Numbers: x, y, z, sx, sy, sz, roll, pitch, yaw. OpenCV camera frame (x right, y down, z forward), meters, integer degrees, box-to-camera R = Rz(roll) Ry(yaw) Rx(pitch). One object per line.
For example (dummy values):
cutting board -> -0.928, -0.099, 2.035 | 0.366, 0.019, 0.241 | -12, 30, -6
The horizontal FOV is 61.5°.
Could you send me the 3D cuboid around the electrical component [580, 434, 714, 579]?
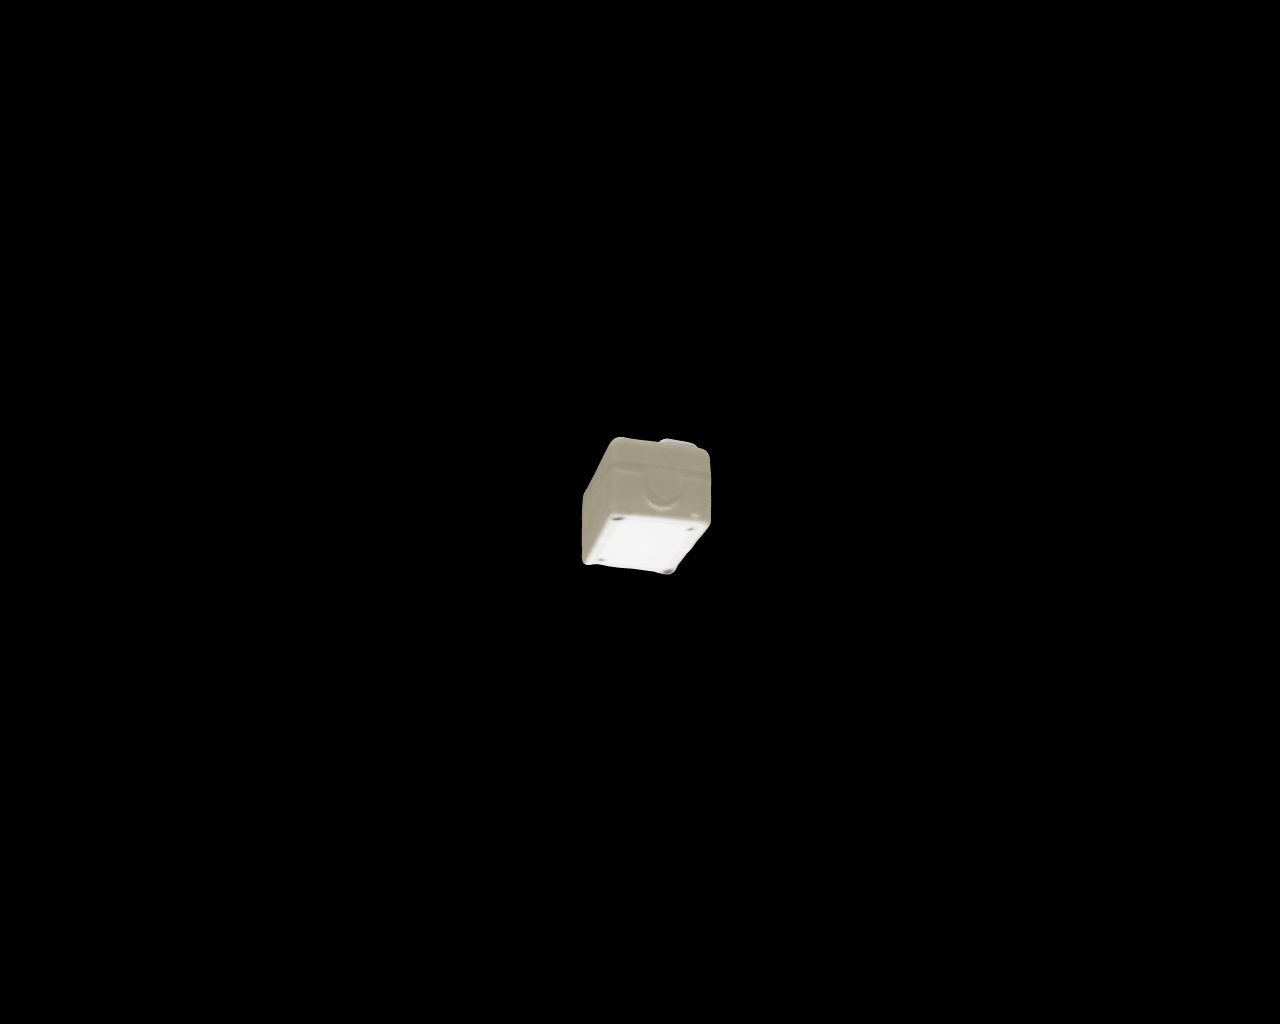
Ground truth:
electrical component -> 0.001, -0.003, 0.650 | 0.062, 0.061, 0.096 | 7, -27, -14
